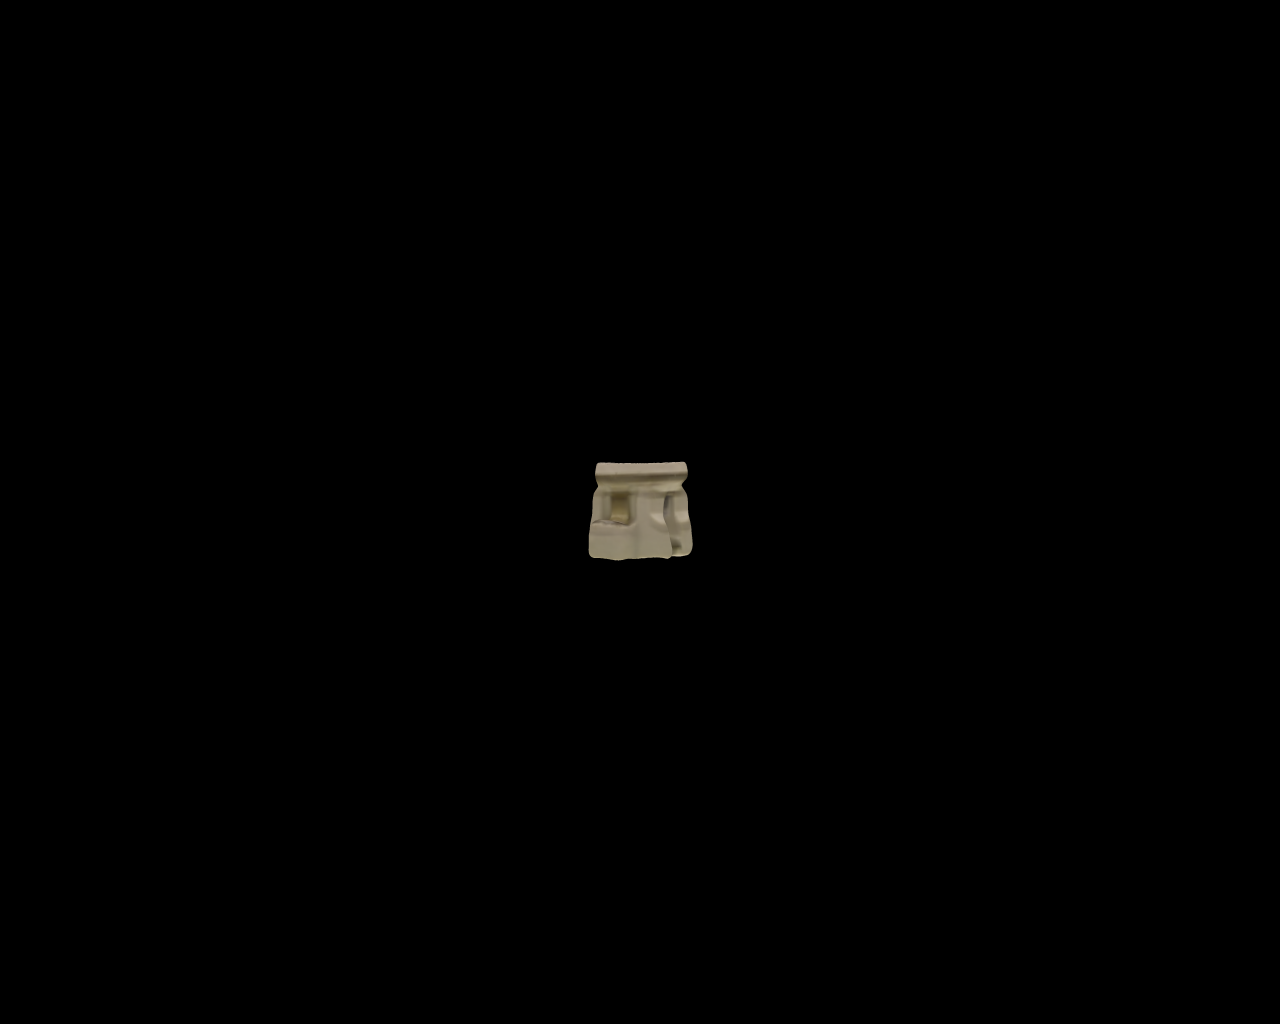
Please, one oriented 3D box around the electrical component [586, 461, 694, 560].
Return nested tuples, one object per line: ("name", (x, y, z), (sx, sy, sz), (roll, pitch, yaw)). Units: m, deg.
("electrical component", (0.001, -0.003, 0.650), (0.058, 0.057, 0.078), (2, 3, 36))
